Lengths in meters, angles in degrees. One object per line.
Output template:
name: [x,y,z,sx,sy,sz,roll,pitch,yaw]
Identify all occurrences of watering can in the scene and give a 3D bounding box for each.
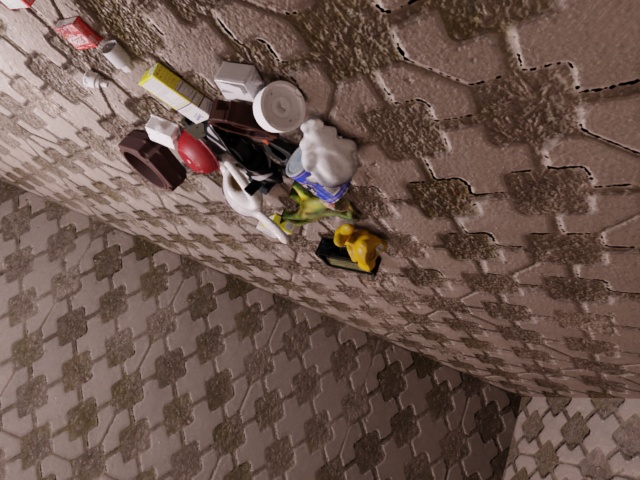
watering can: [-0.217,-0.117,1.613,0.348,0.105,0.222,54,167,1]

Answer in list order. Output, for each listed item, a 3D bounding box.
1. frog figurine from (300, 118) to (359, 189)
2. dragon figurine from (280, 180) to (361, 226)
frog figurine: [0.021,-0.205,1.191,0.138,0.125,0.155,-17,131,-8]
dragon figurine: [0.005,-0.081,1.611,0.243,0.123,0.407,15,172,-2]
